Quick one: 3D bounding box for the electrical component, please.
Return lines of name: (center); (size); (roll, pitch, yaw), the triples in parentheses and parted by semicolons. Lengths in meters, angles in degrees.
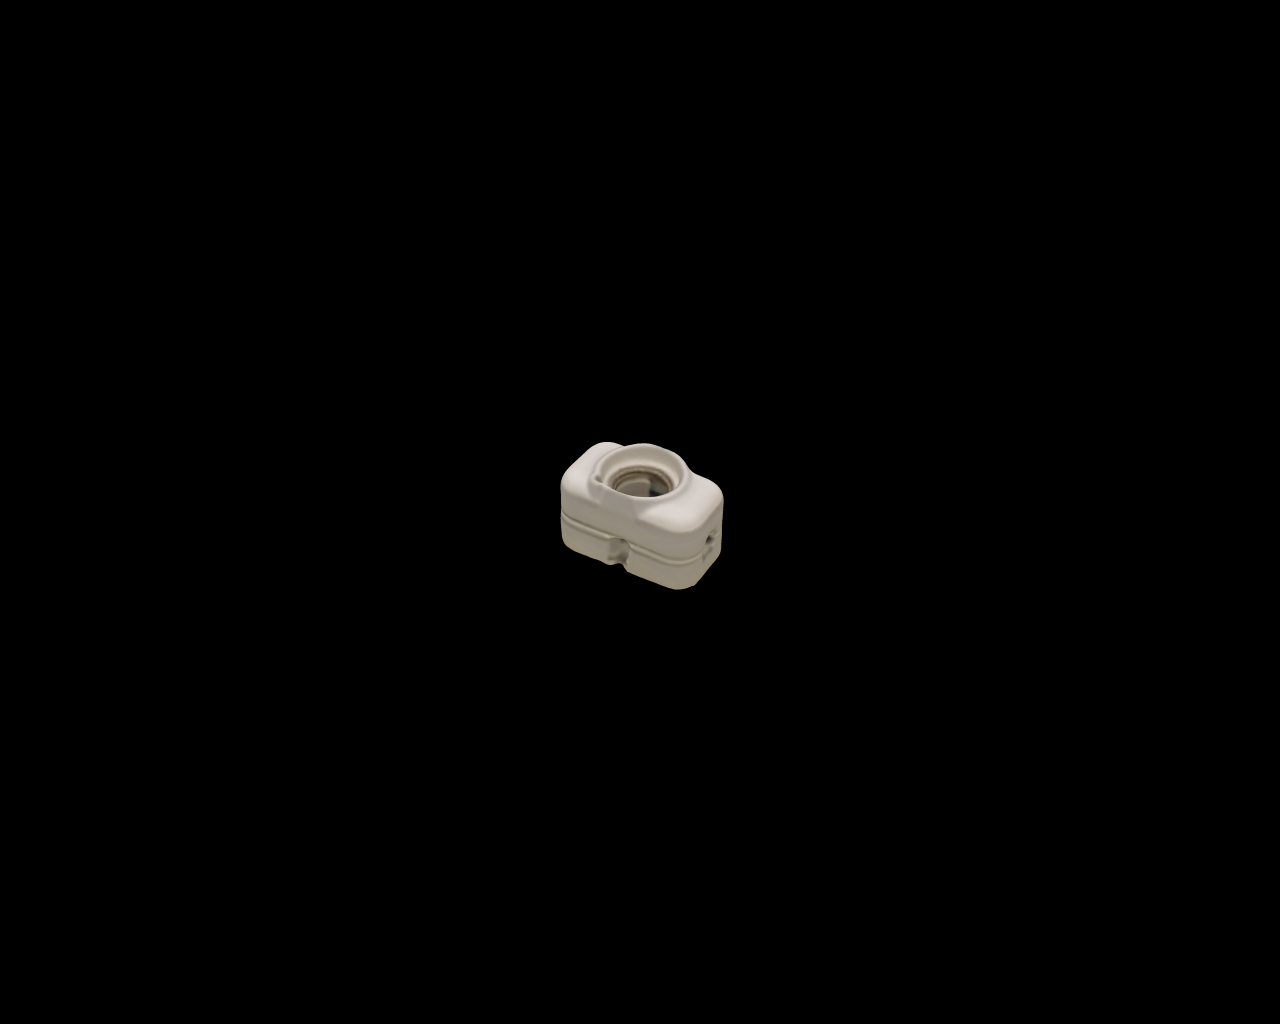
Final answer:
electrical component: (0.001, -0.003, 0.650); (0.095, 0.059, 0.054); (22, 45, 23)
